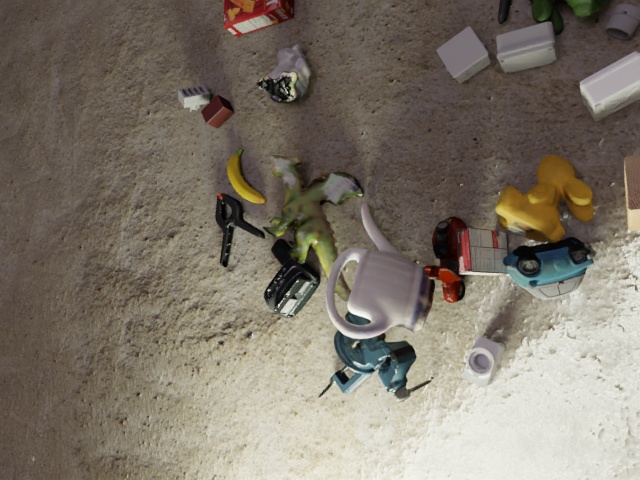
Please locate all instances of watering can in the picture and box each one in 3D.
[{"bbox_3d":[0.142,0.066,1.121,0.224,0.101,0.356,16,53,6],"label":"watering can"}]

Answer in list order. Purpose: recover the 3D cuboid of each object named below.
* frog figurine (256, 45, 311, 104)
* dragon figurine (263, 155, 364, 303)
[{"bbox_3d":[-0.086,-0.452,1.408,0.136,0.121,0.163,-23,34,34],"label":"frog figurine"},{"bbox_3d":[0.004,-0.064,1.265,0.415,0.121,0.242,42,94,21],"label":"dragon figurine"}]
